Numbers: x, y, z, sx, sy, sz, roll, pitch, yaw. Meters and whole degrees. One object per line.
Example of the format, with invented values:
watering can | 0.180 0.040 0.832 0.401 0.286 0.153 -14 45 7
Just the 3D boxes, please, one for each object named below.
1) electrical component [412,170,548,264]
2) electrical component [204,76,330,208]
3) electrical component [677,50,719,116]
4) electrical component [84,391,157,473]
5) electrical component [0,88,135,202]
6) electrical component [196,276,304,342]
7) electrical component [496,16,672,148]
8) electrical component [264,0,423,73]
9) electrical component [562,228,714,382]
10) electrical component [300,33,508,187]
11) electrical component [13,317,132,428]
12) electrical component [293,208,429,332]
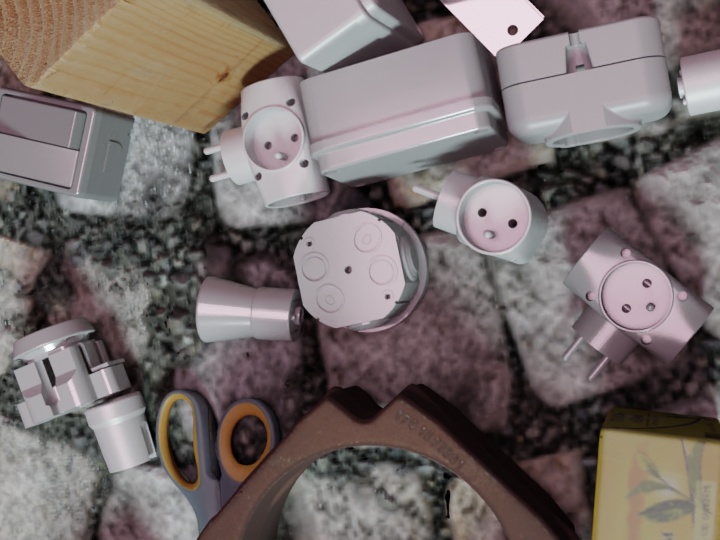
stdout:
electrical component | 0.070 -0.036 0.645 0.079 0.077 0.043 21 96 16
electrical component | -0.065 -0.078 0.703 0.079 0.044 0.077 -14 86 17
electrical component | 0.218 -0.112 0.621 0.065 0.044 0.044 -9 87 21
electrical component | -0.162 0.111 0.735 0.040 0.040 0.046 -18 90 16
electrical component | -0.215 -0.087 0.740 0.096 0.061 0.061 14 94 16
electrical component | -0.070 0.028 0.707 0.065 0.044 0.044 4 91 12
electrical component | 0.134 -0.108 0.638 0.095 0.054 0.059 -10 87 17
electrical component | -0.022 -0.176 0.658 0.056 0.109 0.108 -32 81 17
electrical component | 0.153 0.029 0.637 0.077 0.044 0.079 40 100 13
electrical component | 0.029 -0.094 0.658 0.113 0.078 0.057 -14 83 16
electrical component | -0.203 0.068 0.738 0.078 0.058 0.057 -22 86 16
electrical component | 0.000 0.000 0.680 0.080 0.051 0.080 0 90 17
